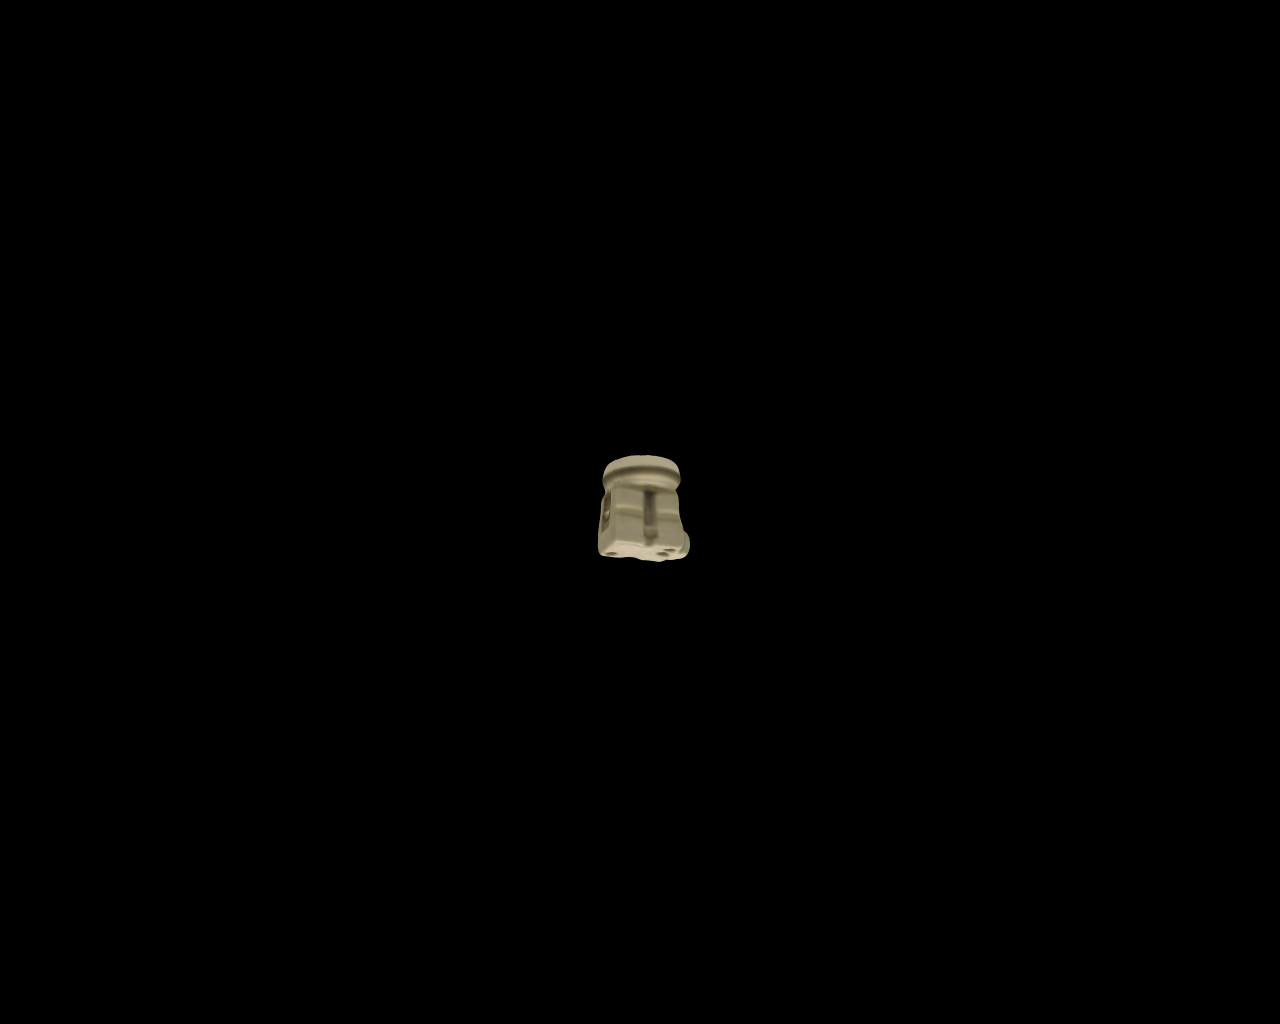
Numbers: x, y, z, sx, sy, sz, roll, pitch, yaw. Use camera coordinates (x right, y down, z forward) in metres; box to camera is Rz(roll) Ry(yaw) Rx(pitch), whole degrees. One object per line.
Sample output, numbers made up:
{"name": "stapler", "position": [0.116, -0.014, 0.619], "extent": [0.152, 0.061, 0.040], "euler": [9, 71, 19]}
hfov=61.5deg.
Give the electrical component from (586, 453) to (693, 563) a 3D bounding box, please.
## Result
{"name": "electrical component", "position": [0.001, -0.003, 0.650], "extent": [0.066, 0.055, 0.048], "euler": [7, -19, -20]}
